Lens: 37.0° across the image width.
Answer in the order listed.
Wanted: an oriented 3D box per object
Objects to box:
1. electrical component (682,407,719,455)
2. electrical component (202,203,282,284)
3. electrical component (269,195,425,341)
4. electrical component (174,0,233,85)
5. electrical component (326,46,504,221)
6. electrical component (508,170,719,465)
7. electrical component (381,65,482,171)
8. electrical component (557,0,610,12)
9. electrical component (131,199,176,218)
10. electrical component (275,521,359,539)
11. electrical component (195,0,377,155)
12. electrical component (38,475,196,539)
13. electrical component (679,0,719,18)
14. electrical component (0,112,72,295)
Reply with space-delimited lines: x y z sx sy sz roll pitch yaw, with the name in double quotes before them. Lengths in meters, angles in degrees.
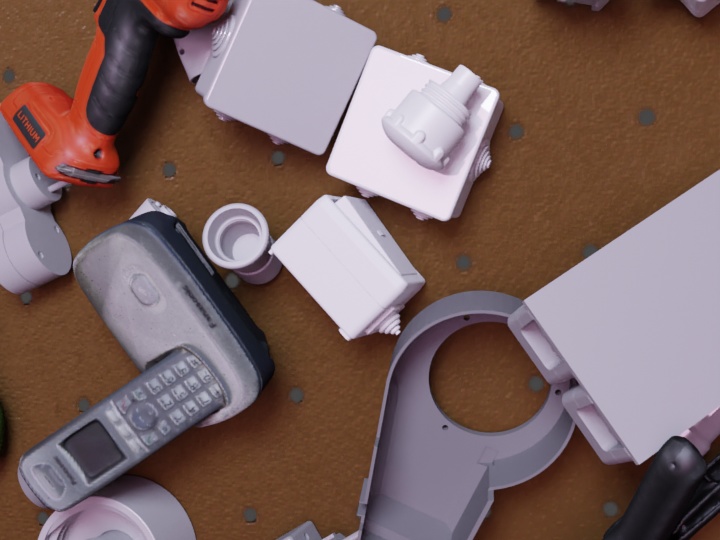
"electrical component" 0.209 0.088 0.662 0.040 0.040 0.046 45 96 10
"electrical component" -0.075 -0.014 0.724 0.044 0.065 0.044 -3 74 9
"electrical component" 0.000 0.000 0.706 0.061 0.062 0.096 -44 80 12
"electrical component" -0.087 -0.174 0.736 0.079 0.043 0.077 -13 87 15
"electrical component" 0.038 -0.087 0.700 0.100 0.048 0.099 23 97 14
"electrical component" 0.192 0.018 0.622 0.186 0.060 0.105 -32 82 -12
"electrical component" 0.047 -0.094 0.649 0.048 0.048 0.062 41 94 11
"electrical component" 0.136 -0.210 0.647 0.048 0.099 0.099 11 94 2
"electrical component" -0.156 -0.018 0.760 0.044 0.044 0.065 43 96 11
"electrical component" -0.024 0.202 0.724 0.077 0.047 0.065 -33 83 14
"electrical component" -0.051 -0.135 0.704 0.100 0.048 0.099 21 99 -26
"electrical component" -0.177 0.204 0.759 0.108 0.060 0.108 0 91 15
"electrical component" 0.210 -0.198 0.644 0.096 0.061 0.061 -40 81 12
"electrical component" -0.241 -0.059 0.776 0.074 0.052 0.138 -24 85 14
